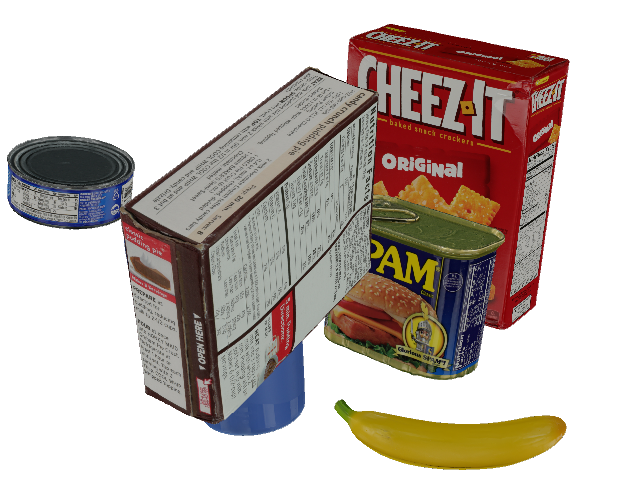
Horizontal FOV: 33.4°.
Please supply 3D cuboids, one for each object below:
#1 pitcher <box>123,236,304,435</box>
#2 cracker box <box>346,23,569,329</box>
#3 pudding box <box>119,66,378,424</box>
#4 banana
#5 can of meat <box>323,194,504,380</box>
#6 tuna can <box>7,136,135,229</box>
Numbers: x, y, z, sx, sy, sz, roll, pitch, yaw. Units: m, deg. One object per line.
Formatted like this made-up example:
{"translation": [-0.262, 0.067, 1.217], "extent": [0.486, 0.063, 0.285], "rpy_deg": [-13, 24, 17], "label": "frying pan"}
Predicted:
{"translation": [-0.089, 0.064, 1.051], "extent": [0.144, 0.243, 0.149], "rpy_deg": [-20, 24, -37], "label": "pitcher"}
{"translation": [0.099, -0.051, 0.862], "extent": [0.164, 0.214, 0.072], "rpy_deg": [18, 30, 30], "label": "cracker box"}
{"translation": [-0.022, 0.000, 0.400], "extent": [0.039, 0.090, 0.113], "rpy_deg": [21, 44, 24], "label": "pudding box"}
{"translation": [0.111, 0.159, 0.878], "extent": [0.197, 0.037, 0.069], "rpy_deg": [7, 36, -3], "label": "banana"}
{"translation": [0.052, 0.027, 0.635], "extent": [0.102, 0.084, 0.057], "rpy_deg": [20, 23, 34], "label": "can of meat"}
{"translation": [-0.172, -0.041, 0.738], "extent": [0.086, 0.034, 0.086], "rpy_deg": [7, 26, -4], "label": "tuna can"}
